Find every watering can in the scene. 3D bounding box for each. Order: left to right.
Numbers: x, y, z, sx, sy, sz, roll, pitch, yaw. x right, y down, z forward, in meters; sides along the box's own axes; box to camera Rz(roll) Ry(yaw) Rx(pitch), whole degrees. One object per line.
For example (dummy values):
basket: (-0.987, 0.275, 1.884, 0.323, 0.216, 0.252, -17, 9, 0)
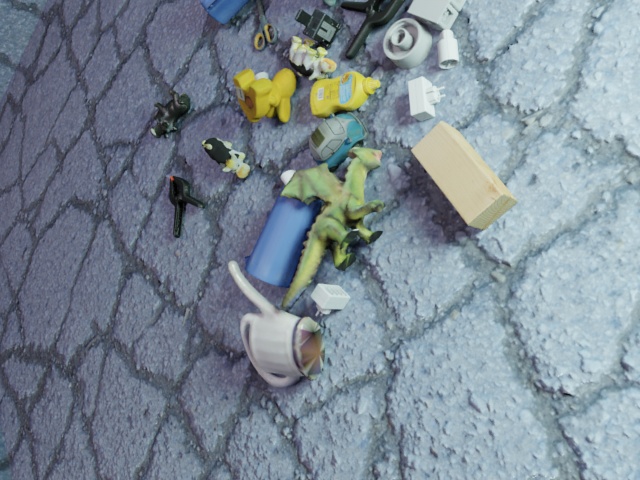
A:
watering can: (-0.108, 0.213, 1.236, 0.224, 0.105, 0.343, -2, 110, 32)

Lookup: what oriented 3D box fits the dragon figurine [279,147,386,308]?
dragon figurine: (0.004, -0.060, 1.197, 0.410, 0.120, 0.246, -41, 63, -1)
